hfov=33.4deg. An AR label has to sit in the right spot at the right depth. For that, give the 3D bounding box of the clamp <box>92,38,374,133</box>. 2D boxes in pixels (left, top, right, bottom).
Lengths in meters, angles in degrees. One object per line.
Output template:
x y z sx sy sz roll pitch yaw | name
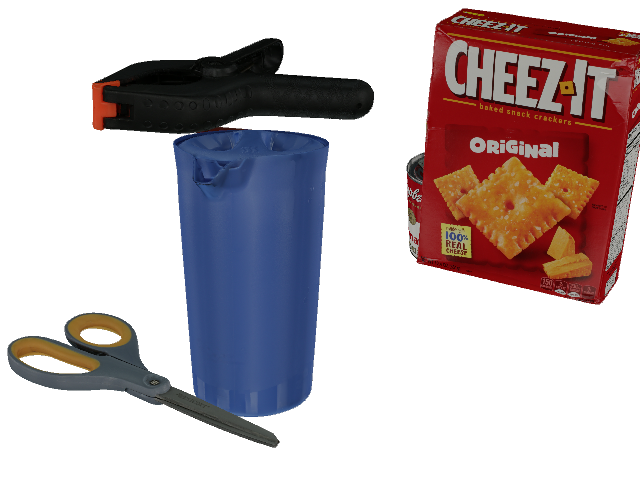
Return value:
-0.065 -0.099 0.673 0.171 0.039 0.120 -6 22 -25 | clamp

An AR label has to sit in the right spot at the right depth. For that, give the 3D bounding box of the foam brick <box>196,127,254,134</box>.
-0.096 -0.087 1.138 0.078 0.051 0.053 5 30 -3 | foam brick

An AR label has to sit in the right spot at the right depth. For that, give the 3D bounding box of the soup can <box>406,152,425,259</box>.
0.124 -0.034 1.109 0.068 0.102 0.068 -3 35 2 | soup can

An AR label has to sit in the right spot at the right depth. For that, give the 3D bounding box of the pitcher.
-0.055 0.023 0.950 0.149 0.243 0.145 -5 17 -21 | pitcher

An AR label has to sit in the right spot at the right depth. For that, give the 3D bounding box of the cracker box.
0.170 -0.068 0.871 0.164 0.214 0.072 14 29 24 | cracker box

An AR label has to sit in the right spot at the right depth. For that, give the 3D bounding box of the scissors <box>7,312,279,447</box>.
-0.110 0.088 0.716 0.202 0.016 0.096 11 27 12 | scissors
